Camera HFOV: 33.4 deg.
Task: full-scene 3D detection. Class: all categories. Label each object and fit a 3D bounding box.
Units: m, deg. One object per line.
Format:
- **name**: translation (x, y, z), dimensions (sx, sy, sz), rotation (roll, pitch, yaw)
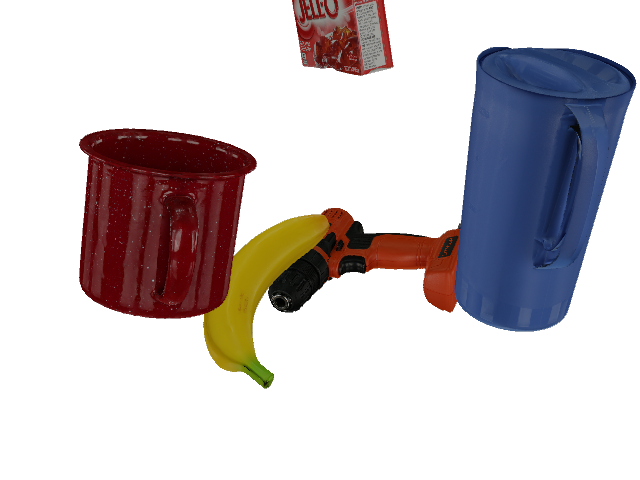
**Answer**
- **banana**: translation (-0.047, 0.039, 0.833), dimensions (0.069, 0.037, 0.197), rotation (19, 42, 1)
- **pitcher**: translation (0.190, -0.039, 0.940), dimensions (0.145, 0.243, 0.149), rotation (21, 33, 28)
- **gelatin box**: translation (0.012, -0.157, 0.745), dimensions (0.030, 0.073, 0.089), rotation (-19, 22, -24)
- **mug**: translation (-0.081, -0.005, 0.561), dimensions (0.093, 0.081, 0.117), rotation (2, 18, -21)
- **power drill**: translation (0.054, 0.027, 1.114), dimensions (0.188, 0.057, 0.184), rotation (8, 32, 18)
